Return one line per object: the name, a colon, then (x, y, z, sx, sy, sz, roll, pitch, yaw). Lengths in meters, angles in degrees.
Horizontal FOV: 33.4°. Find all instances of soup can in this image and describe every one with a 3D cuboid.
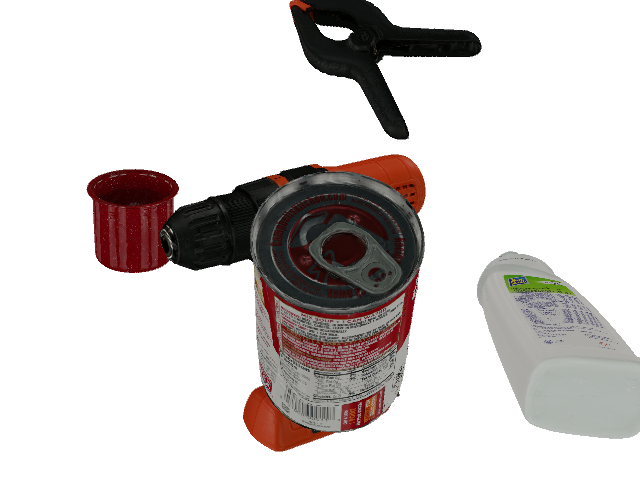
soup can: (0.006, 0.030, 0.451, 0.068, 0.068, 0.102, 0, -37, -1)

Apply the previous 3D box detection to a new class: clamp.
clamp: (0.051, -0.171, 0.931, 0.120, 0.172, 0.039, -39, -23, -19)

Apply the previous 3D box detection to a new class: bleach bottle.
bleach bottle: (0.193, 0.070, 0.899, 0.102, 0.068, 0.251, 7, 21, -5)

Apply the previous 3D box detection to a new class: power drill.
power drill: (-0.014, 0.043, 0.701, 0.184, 0.188, 0.057, -14, 30, -27)

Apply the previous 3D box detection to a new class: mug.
mug: (-0.196, -0.025, 1.121, 0.093, 0.081, 0.117, -1, 28, -9)
